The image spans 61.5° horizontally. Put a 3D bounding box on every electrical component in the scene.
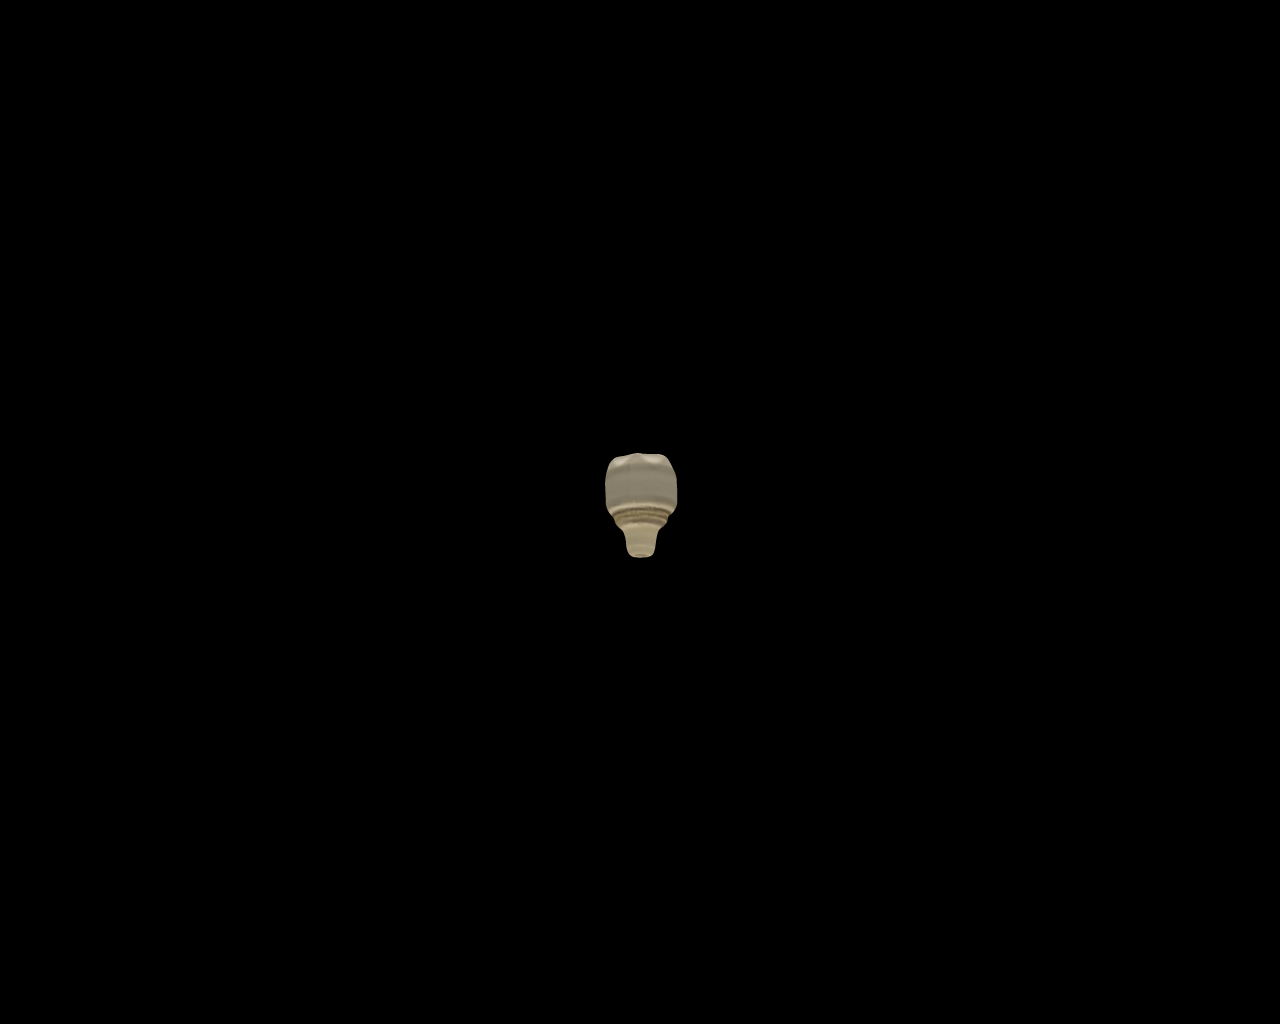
[{"bbox_3d":[0.001,-0.003,0.650,0.043,0.062,0.043,0,-15,0],"label":"electrical component"}]
